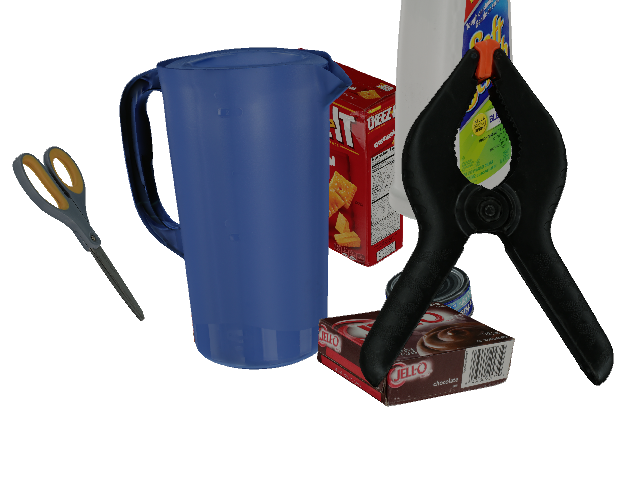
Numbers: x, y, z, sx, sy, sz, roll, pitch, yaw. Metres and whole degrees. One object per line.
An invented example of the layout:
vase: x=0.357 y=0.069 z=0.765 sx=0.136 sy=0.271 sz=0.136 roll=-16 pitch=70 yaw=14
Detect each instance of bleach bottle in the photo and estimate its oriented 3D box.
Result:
bleach bottle: x=0.091 y=-0.143 z=0.744 sx=0.068 sy=0.251 sz=0.102 roll=20 pitch=38 yaw=38

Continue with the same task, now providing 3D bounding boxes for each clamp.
clamp: x=0.069 y=-0.007 z=0.513 sx=0.120 sy=0.171 sz=0.039 roll=-9 pitch=-4 yaw=-7

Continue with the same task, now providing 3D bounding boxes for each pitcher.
pitcher: x=-0.063 y=-0.029 z=0.841 sx=0.144 sy=0.243 sz=0.149 roll=-10 pitch=18 yaw=-27

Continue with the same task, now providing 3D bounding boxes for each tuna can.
tuna can: x=0.108 y=0.057 z=1.062 sx=0.086 sy=0.034 sz=0.086 roll=-9 pitch=25 yaw=4

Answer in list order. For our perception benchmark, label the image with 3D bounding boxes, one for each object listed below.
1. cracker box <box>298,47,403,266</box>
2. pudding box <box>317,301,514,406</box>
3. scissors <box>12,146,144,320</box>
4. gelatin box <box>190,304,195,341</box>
cracker box: x=0.014 y=-0.094 z=1.239 sx=0.164 sy=0.214 sz=0.072 roll=28 pitch=46 yaw=36
pudding box: x=0.067 y=0.079 z=0.767 sx=0.113 sy=0.039 sz=0.090 roll=-4 pitch=18 yaw=-32
scissors: x=-0.233 y=-0.016 z=1.081 sx=0.016 sy=0.201 sz=0.096 roll=-28 pitch=25 yaw=24
gelatin box: x=-0.095 y=0.075 z=1.151 sx=0.089 sy=0.030 sz=0.073 roll=-8 pitch=40 yaw=-4
